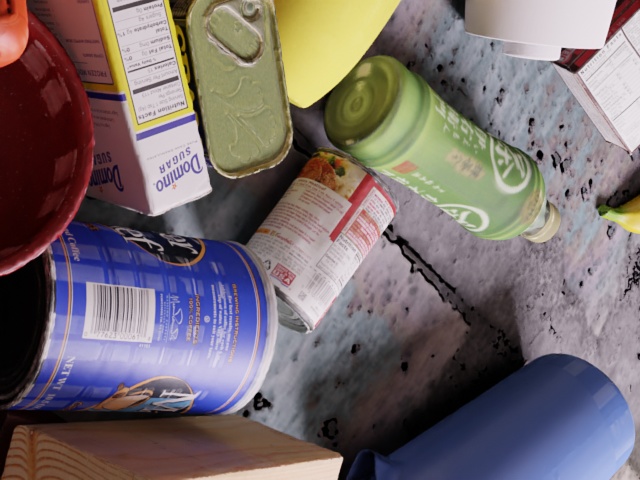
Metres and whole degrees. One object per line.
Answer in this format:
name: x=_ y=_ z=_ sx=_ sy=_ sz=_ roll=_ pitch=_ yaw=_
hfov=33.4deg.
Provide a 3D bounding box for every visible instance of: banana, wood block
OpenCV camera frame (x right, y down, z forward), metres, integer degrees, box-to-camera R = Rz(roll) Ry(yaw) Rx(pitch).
banana: x=0.324 y=-0.071 z=0.963 sx=0.197 sy=0.037 sz=0.069 roll=-50 pitch=128 yaw=-20
wood block: x=-0.079 y=0.155 z=0.597 sx=0.205 sy=0.090 sz=0.091 roll=14 pitch=91 yaw=-62

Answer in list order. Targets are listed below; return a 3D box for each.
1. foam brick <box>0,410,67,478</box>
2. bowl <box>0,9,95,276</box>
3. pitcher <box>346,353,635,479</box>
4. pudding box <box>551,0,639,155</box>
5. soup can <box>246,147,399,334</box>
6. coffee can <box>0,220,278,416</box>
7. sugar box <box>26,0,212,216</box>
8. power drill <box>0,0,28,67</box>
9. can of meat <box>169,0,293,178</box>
foam brick: x=-0.173 y=0.129 z=0.582 sx=0.051 sy=0.053 sz=0.078 roll=25 pitch=82 yaw=-41
bowl: x=-0.192 y=-0.049 z=0.501 sx=0.161 sy=0.055 sz=0.162 roll=10 pitch=70 yaw=-29
pitcher: x=0.132 y=0.194 z=0.804 sx=0.242 sy=0.145 sz=0.149 roll=-28 pitch=146 yaw=-36
pudding box: x=0.252 y=-0.138 z=0.870 sx=0.090 sy=0.039 sz=0.113 roll=-44 pitch=126 yaw=3
soup can: x=-0.004 y=0.001 z=0.684 sx=0.102 sy=0.069 sz=0.068 roll=-54 pitch=128 yaw=-17
coffee can: x=-0.109 y=0.043 z=0.583 sx=0.140 sy=0.103 sz=0.103 roll=9 pitch=94 yaw=-41
sugar box: x=-0.113 y=-0.106 z=0.552 sx=0.048 sy=0.093 sz=0.176 roll=-28 pitch=117 yaw=-32
power drill: x=-0.220 y=-0.165 z=0.452 sx=0.187 sy=0.057 sz=0.184 roll=-3 pitch=76 yaw=-33
can of meat: x=-0.067 y=-0.092 z=0.599 sx=0.057 sy=0.084 sz=0.102 roll=-22 pitch=114 yaw=-34
